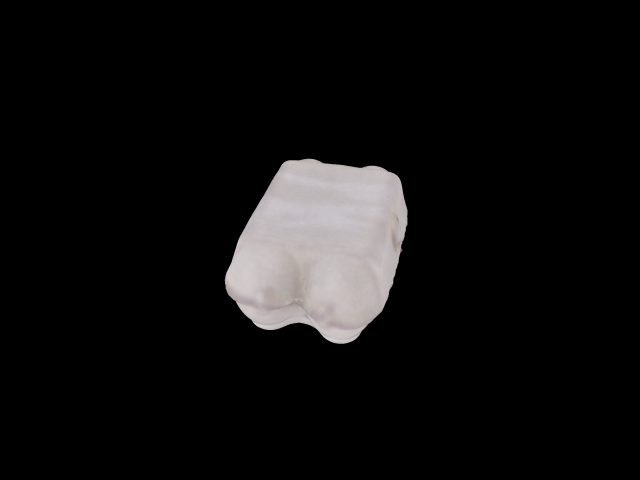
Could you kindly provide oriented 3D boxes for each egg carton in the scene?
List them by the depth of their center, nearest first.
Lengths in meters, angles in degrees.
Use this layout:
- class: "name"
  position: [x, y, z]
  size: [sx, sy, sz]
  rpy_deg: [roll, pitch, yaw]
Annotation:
- class: "egg carton"
  position: [0.004, 0.001, 0.400]
  size: [0.107, 0.069, 0.150]
  rpy_deg: [8, 39, 10]
